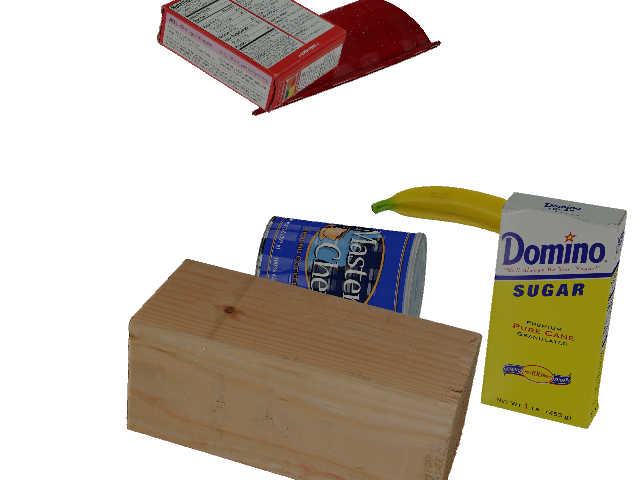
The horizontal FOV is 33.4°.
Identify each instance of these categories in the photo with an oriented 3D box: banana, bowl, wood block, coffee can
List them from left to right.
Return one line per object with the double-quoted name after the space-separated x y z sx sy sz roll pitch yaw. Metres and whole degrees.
-0.011 0.091 0.687 0.206 0.090 0.090 14 30 14 "wood block"
0.011 -0.153 0.855 0.162 0.055 0.162 -21 8 3 "bowl"
0.020 0.036 0.974 0.140 0.103 0.102 7 1 11 "coffee can"
0.157 -0.027 1.135 0.198 0.037 0.069 10 39 25 "banana"

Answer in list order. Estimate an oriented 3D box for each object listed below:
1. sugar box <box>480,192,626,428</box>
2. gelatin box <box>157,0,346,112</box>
0.185 0.056 0.856 0.093 0.176 0.048 10 23 22 "sugar box"
-0.041 -0.122 0.642 0.089 0.030 0.073 33 45 18 "gelatin box"
